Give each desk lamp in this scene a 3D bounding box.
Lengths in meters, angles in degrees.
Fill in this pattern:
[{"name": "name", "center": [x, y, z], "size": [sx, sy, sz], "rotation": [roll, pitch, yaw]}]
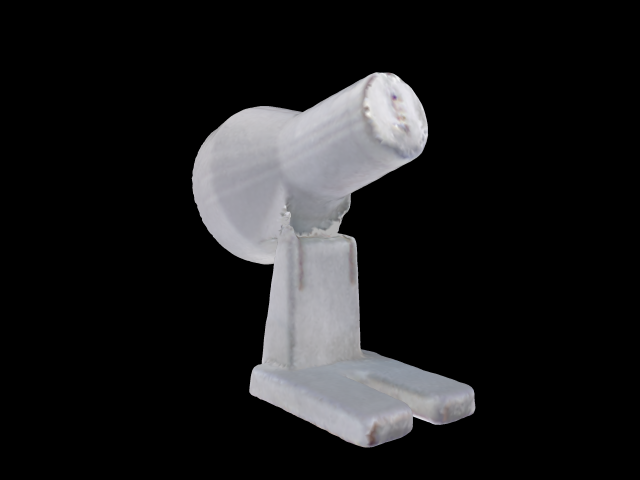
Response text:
[{"name": "desk lamp", "center": [0.004, 0.001, 0.400], "size": [0.118, 0.213, 0.202], "rotation": [-4, 6, -39]}]
